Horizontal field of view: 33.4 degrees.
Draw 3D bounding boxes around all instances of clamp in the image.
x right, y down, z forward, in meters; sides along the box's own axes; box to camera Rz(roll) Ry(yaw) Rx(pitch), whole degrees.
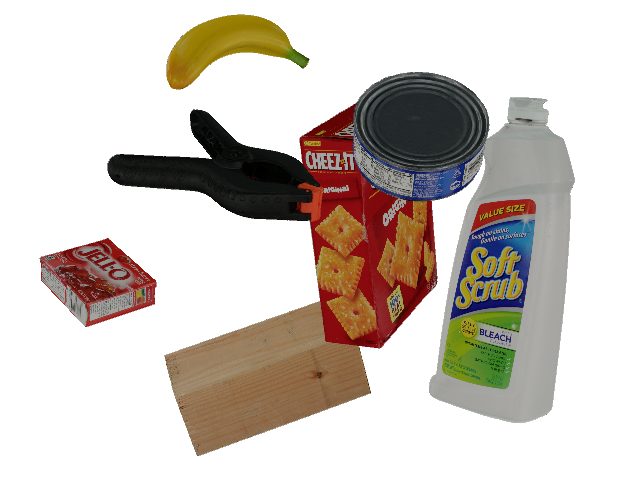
[{"bbox_3d":[-0.080,-0.052,0.844,0.172,0.039,0.120,26,45,33],"label":"clamp"}]

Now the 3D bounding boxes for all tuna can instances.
[{"bbox_3d":[0.063,-0.066,0.682,0.086,0.086,0.034,0,-38,0],"label":"tuna can"}]

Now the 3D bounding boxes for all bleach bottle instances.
[{"bbox_3d":[0.148,0.012,0.853,0.103,0.251,0.067,13,14,41],"label":"bleach bottle"}]

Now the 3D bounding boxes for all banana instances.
[{"bbox_3d":[-0.089,-0.188,1.038,0.070,0.037,0.197,44,38,20],"label":"banana"}]

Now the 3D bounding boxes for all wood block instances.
[{"bbox_3d":[-0.060,0.151,1.200,0.206,0.091,0.090,-19,27,-7],"label":"wood block"}]

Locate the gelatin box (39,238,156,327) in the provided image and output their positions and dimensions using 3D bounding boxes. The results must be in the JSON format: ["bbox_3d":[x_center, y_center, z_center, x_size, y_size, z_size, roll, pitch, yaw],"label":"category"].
[{"bbox_3d":[-0.205,0.036,0.981,0.073,0.030,0.089,-18,40,-36],"label":"gelatin box"}]

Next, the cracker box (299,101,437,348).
[{"bbox_3d":[0.056,-0.024,1.072,0.072,0.214,0.164,5,24,27],"label":"cracker box"}]
